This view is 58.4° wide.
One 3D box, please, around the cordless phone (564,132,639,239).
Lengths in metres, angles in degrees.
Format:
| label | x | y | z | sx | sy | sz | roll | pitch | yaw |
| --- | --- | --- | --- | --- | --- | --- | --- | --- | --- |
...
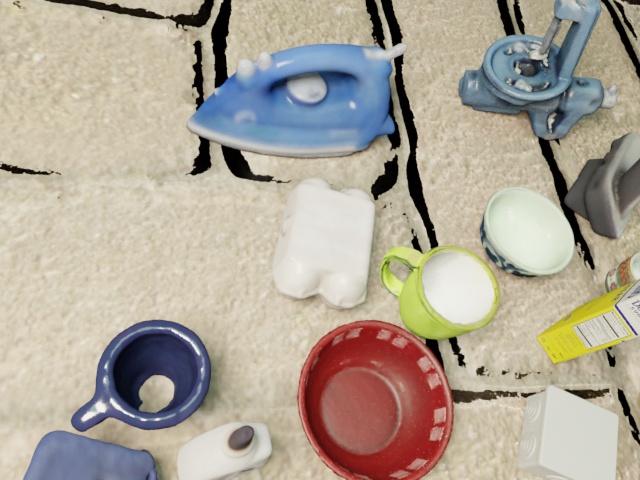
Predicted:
| label | x | y | z | sx | sy | sz | roll | pitch | yaw |
| --- | --- | --- | --- | --- | --- | --- | --- | --- | --- |
| cordless phone | 0.430 | -0.099 | 0.760 | 0.094 | 0.185 | 0.148 | 35 | 59 | 2 |

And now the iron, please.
| label | x | y | z | sx | sy | sz | roll | pitch | yaw |
| --- | --- | --- | --- | --- | --- | --- | --- | --- | --- |
| iron | -0.023 | -0.180 | 0.679 | 0.259 | 0.141 | 0.118 | -8 | 66 | -22 |

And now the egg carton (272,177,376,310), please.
| label | x | y | z | sx | sy | sz | roll | pitch | yaw |
| --- | --- | --- | --- | --- | --- | --- | --- | --- | --- |
| egg carton | 0.006 | 0.002 | 0.636 | 0.107 | 0.069 | 0.150 | 14 | 60 | -11 |

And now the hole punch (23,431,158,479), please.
| label | x | y | z | sx | sy | sz | roll | pitch | yaw |
| --- | --- | --- | --- | --- | --- | --- | --- | --- | --- |
| hole punch | -0.184 | 0.212 | 0.453 | 0.101 | 0.091 | 0.108 | 14 | 60 | -10 |

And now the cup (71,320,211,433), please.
| label | x | y | z | sx | sy | sz | roll | pitch | yaw |
| --- | --- | --- | --- | --- | --- | --- | --- | --- | --- |
| cup | -0.156 | 0.134 | 0.501 | 0.118 | 0.095 | 0.091 | -32 | 77 | -29 |

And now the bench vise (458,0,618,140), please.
| label | x | y | z | sx | sy | sz | roll | pitch | yaw |
| --- | --- | --- | --- | --- | --- | --- | --- | --- | --- |
| bench vise | 0.323 | -0.246 | 0.780 | 0.208 | 0.219 | 0.121 | -2 | 64 | -19 |

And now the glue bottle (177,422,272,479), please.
| label | x | y | z | sx | sy | sz | roll | pitch | yaw |
| --- | --- | --- | --- | --- | --- | --- | --- | --- | --- |
| glue bottle | -0.072 | 0.170 | 0.463 | 0.078 | 0.173 | 0.037 | -8 | 66 | -21 |
